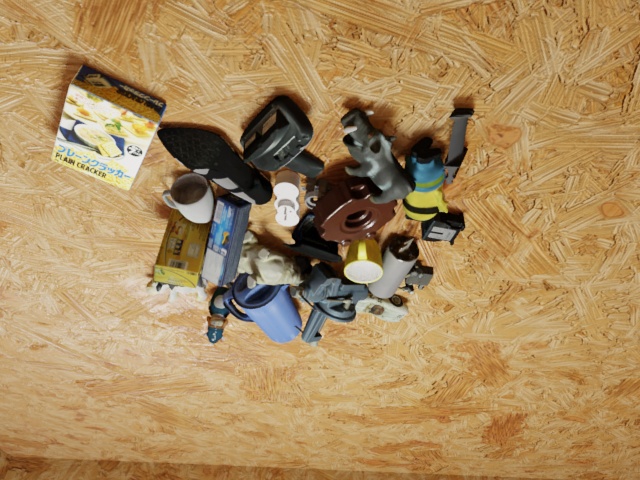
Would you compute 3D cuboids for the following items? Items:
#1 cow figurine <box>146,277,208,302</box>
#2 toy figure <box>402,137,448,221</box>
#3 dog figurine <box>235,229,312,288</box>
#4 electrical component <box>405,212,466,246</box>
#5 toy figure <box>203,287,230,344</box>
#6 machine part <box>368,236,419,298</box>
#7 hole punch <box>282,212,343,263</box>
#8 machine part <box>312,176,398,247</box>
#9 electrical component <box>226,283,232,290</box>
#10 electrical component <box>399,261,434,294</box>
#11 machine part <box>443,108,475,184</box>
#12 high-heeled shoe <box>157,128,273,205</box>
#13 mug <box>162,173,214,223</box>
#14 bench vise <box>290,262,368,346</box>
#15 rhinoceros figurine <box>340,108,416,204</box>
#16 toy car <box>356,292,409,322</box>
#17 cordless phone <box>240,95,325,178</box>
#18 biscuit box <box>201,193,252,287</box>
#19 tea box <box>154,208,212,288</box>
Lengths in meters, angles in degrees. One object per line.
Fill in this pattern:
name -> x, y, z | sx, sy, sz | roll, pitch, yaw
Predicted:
cow figurine -> -0.384, 0.110, 1.420 | 0.167, 0.068, 0.098 | 0, 136, 2
toy figure -> 0.202, -0.114, 1.056 | 0.089, 0.082, 0.180 | -5, 143, 11
dog figurine -> -0.124, 0.053, 1.312 | 0.190, 0.172, 0.121 | 13, 115, -53
electrical component -> 0.250, -0.035, 1.178 | 0.119, 0.048, 0.074 | 12, 141, -11
toy figure -> -0.277, 0.203, 1.455 | 0.064, 0.154, 0.057 | -7, 143, 16
machine part -> 0.175, 0.068, 1.293 | 0.079, 0.079, 0.243 | 11, 141, -8
hole punch -> -0.003, -0.004, 1.232 | 0.142, 0.092, 0.116 | 16, 170, -18
machine part -> 0.074, -0.057, 1.113 | 0.179, 0.056, 0.179 | -16, 148, -10
electrical component -> -0.217, 0.136, 1.470 | 0.063, 0.021, 0.093 | -13, 138, 20
electrical component -> 0.241, 0.097, 1.347 | 0.078, 0.045, 0.102 | 14, 141, -8
machine part -> 0.252, -0.177, 0.984 | 0.039, 0.084, 0.138 | 20, 138, 23
high-heeled shoe -> -0.207, -0.149, 1.095 | 0.249, 0.086, 0.145 | 29, 170, -2
mug -> -0.278, -0.080, 1.159 | 0.110, 0.081, 0.107 | -5, 150, 5
bench vise -> 0.006, 0.172, 1.327 | 0.223, 0.129, 0.240 | -6, 129, -46
rhinoceros figurine -> 0.100, -0.152, 0.989 | 0.190, 0.073, 0.112 | 54, 156, -11
toy car -> 0.140, 0.172, 1.446 | 0.202, 0.056, 0.073 | 15, 141, -13
cordless phone -> -0.045, -0.177, 1.024 | 0.184, 0.089, 0.146 | 20, 140, -36
biscuit box -> -0.206, -0.001, 1.183 | 0.059, 0.063, 0.202 | 25, 113, 17
tea box -> -0.306, 0.016, 1.209 | 0.098, 0.170, 0.068 | 13, 140, -8
